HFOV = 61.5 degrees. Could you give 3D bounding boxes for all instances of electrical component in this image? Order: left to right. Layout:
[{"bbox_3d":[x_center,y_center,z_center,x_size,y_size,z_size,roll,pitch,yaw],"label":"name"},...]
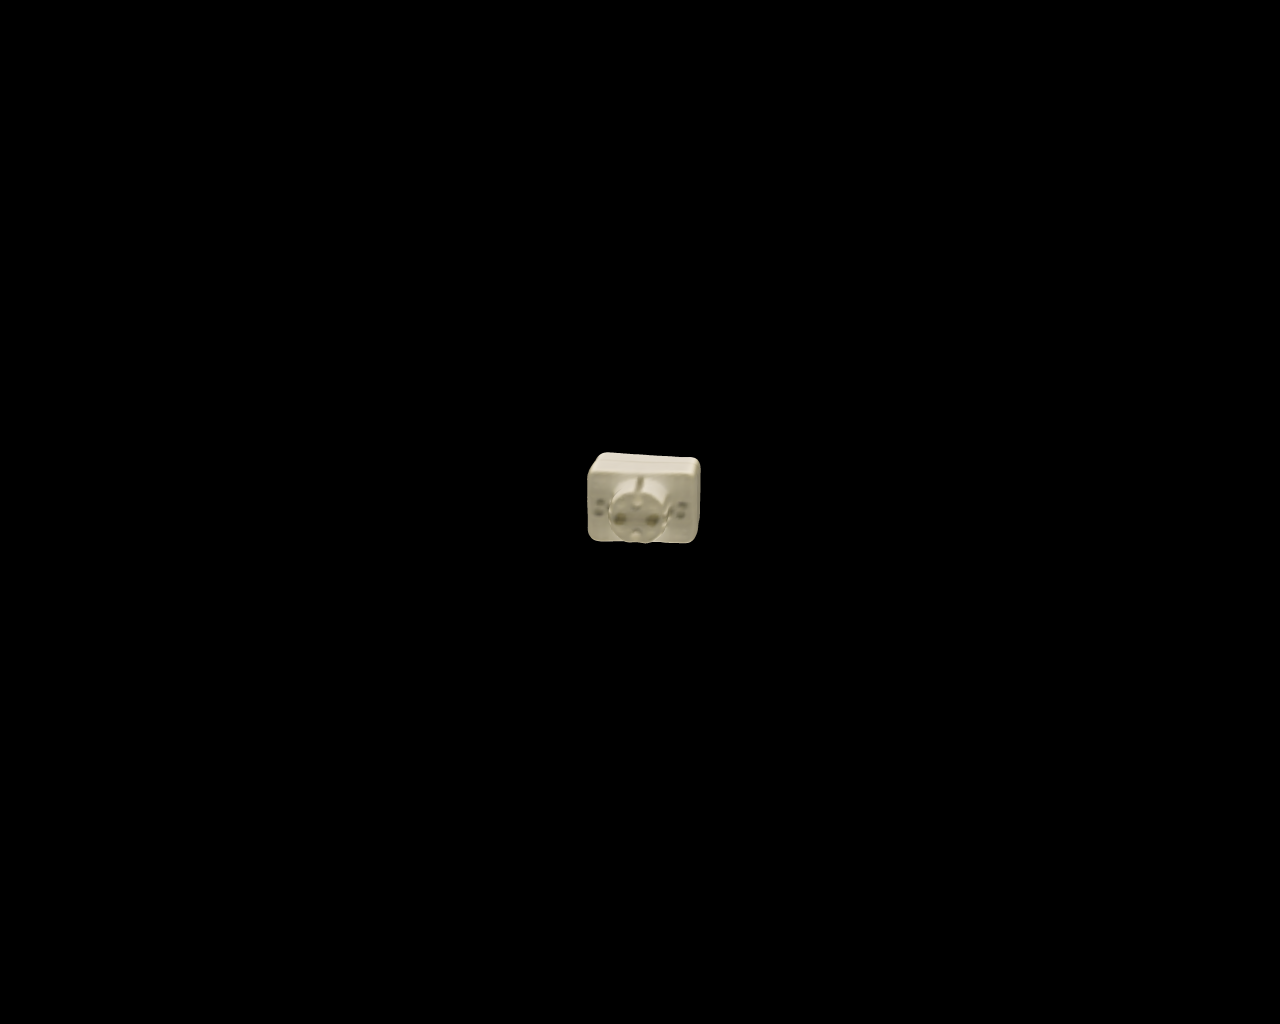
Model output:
[{"bbox_3d":[0.001,-0.003,0.650,0.066,0.047,0.077,3,20,7],"label":"electrical component"}]
